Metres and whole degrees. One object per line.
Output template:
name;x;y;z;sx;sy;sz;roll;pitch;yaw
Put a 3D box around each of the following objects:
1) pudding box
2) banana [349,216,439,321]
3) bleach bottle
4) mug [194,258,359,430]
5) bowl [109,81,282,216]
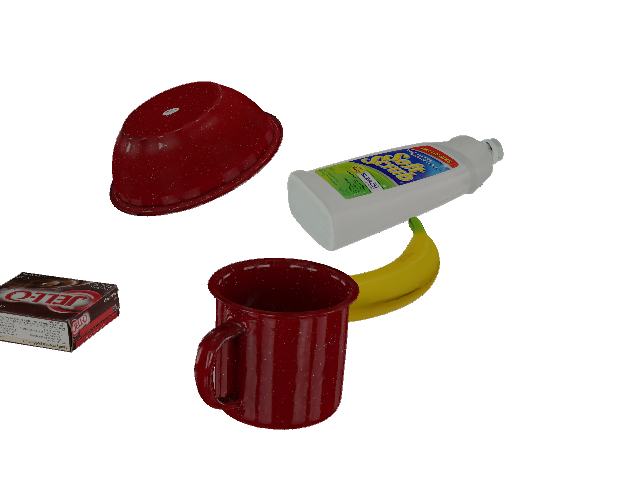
pudding box;-0.264;0.067;1.026;0.114;0.039;0.090;4;20;19
banana;0.041;0.034;0.883;0.070;0.037;0.197;31;37;32
bleach bottle;0.095;-0.070;1.210;0.250;0.068;0.103;-21;44;-23
mug;-0.032;0.068;0.659;0.093;0.081;0.117;17;24;34
bowl;-0.116;-0.089;0.908;0.162;0.055;0.162;-16;32;10
